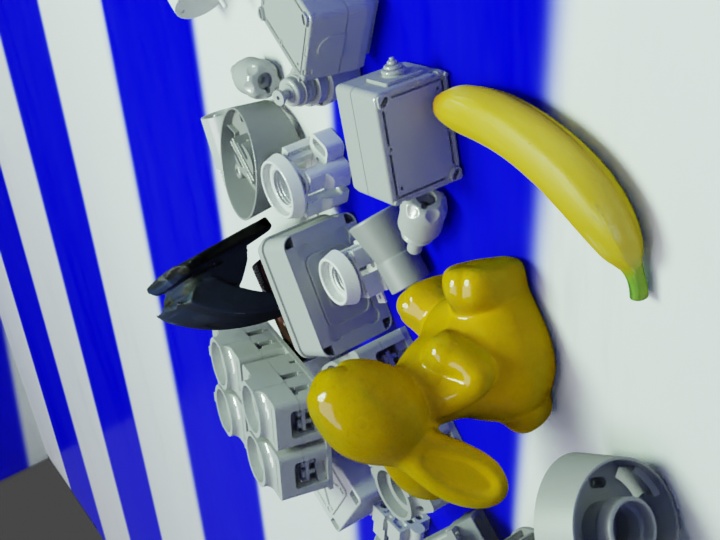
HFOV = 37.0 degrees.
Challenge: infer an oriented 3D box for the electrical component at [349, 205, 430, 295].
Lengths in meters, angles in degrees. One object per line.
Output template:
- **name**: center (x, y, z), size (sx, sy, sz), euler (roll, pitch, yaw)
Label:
- **electrical component**: center (0.026, -0.014, 0.847), size (0.065, 0.044, 0.044), euler (60, 154, 0)

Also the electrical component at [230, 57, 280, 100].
- **electrical component**: center (-0.097, -0.172, 0.952), size (0.061, 0.035, 0.035), euler (31, 138, 54)

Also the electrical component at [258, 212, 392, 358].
- **electrical component**: center (-0.032, 0.013, 0.936), size (0.057, 0.078, 0.113), euler (-5, 107, 60)

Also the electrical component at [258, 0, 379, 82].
- **electrical component**: center (-0.033, -0.195, 0.787), size (0.096, 0.061, 0.061), euler (60, 155, 30)

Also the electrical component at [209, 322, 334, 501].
- **electrical component**: center (-0.093, 0.129, 1.053), size (0.186, 0.060, 0.105), euler (-139, 41, -57)

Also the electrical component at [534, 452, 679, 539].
- **electrical component**: center (0.156, 0.167, 0.696), size (0.064, 0.099, 0.099), euler (-21, 93, 58)

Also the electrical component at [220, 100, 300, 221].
- **electrical component**: center (-0.094, -0.101, 0.970), size (0.099, 0.064, 0.099), euler (43, 146, 39)

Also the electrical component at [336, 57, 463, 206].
- **electrical component**: center (0.024, -0.103, 0.749), size (0.061, 0.062, 0.096), euler (27, 135, 52)

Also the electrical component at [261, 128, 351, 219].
- **electrical component**: center (-0.047, -0.077, 0.911), size (0.058, 0.057, 0.078), euler (50, 150, 30)

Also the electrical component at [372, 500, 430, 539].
- **electrical component**: center (0.038, 0.255, 1.049), size (0.066, 0.048, 0.055), euler (39, 136, 43)

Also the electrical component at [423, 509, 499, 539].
- **electrical component**: center (0.101, 0.273, 0.909), size (0.121, 0.063, 0.079), euler (61, -165, 9)

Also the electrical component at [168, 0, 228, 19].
- **electrical component**: center (-0.130, -0.258, 0.919), size (0.073, 0.052, 0.138), euler (59, 154, 13)

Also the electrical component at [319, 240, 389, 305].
- **electrical component**: center (0.000, 0.000, 0.890), size (0.048, 0.055, 0.066), euler (-4, 108, 63)

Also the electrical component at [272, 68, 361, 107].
- **electrical component**: center (-0.034, -0.143, 0.815), size (0.040, 0.078, 0.040), euler (27, 133, 33)

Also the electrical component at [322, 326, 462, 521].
- **electrical component**: center (0.031, 0.136, 0.941), size (0.150, 0.062, 0.089), euler (63, 154, 5)

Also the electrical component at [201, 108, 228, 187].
- **electrical component**: center (-0.120, -0.113, 1.035), size (0.043, 0.043, 0.081), euler (14, 124, 58)

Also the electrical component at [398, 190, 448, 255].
- **electrical component**: center (0.045, -0.034, 0.802), size (0.035, 0.035, 0.061), euler (51, 153, 27)

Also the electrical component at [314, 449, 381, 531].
- **electrical component**: center (-0.017, 0.194, 1.088), size (0.108, 0.056, 0.108), euler (56, 153, 18)
